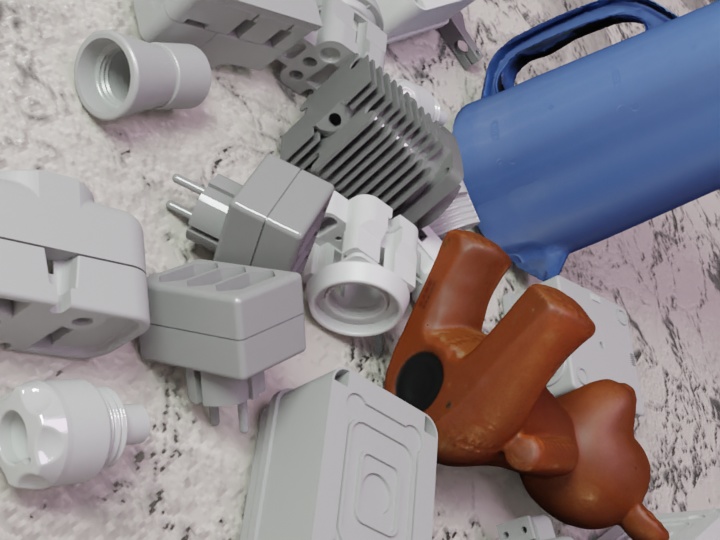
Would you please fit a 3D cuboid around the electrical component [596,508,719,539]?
[{"bbox_3d":[0.185,0.196,0.671,0.113,0.078,0.057,-13,87,-51],"label":"electrical component"}]

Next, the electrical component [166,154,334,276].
[{"bbox_3d":[-0.063,-0.024,0.548,0.077,0.065,0.047,26,43,3],"label":"electrical component"}]

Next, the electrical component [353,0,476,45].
[{"bbox_3d":[0.030,-0.208,0.765,0.113,0.057,0.078,-32,93,-52],"label":"electrical component"}]

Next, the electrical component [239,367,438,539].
[{"bbox_3d":[-0.011,0.115,0.521,0.078,0.057,0.113,33,46,-31],"label":"electrical component"}]

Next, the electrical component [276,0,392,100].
[{"bbox_3d":[-0.015,-0.141,0.674,0.078,0.058,0.057,30,51,-33],"label":"electrical component"}]

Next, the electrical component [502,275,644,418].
[{"bbox_3d":[0.148,0.059,0.741,0.100,0.048,0.099,23,52,-39],"label":"electrical component"}]

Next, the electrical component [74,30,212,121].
[{"bbox_3d":[-0.109,-0.100,0.557,0.065,0.044,0.044,-15,79,-56],"label":"electrical component"}]

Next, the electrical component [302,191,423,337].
[{"bbox_3d":[0.000,0.000,0.604,0.078,0.058,0.057,34,43,-31],"label":"electrical component"}]

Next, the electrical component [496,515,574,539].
[{"bbox_3d":[0.091,0.179,0.597,0.057,0.058,0.078,8,62,-49],"label":"electrical component"}]

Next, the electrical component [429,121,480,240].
[{"bbox_3d":[0.047,-0.050,0.698,0.043,0.043,0.081,-13,78,-51],"label":"electrical component"}]

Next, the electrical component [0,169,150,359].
[{"bbox_3d":[-0.139,-0.003,0.451,0.095,0.054,0.059,14,58,-43],"label":"electrical component"}]

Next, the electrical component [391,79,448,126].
[{"bbox_3d":[0.037,-0.108,0.731,0.061,0.035,0.035,6,64,-50],"label":"electrical component"}]

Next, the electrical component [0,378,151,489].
[{"bbox_3d":[-0.116,0.066,0.443,0.062,0.043,0.043,2,67,-50],"label":"electrical component"}]

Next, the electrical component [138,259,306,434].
[{"bbox_3d":[-0.064,0.040,0.507,0.047,0.066,0.076,-23,115,-52],"label":"electrical component"}]

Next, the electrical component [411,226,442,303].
[{"bbox_3d":[0.041,-0.003,0.666,0.046,0.040,0.040,50,39,-7],"label":"electrical component"}]

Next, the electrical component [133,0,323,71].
[{"bbox_3d":[-0.090,-0.197,0.619,0.089,0.062,0.150,4,65,-47],"label":"electrical component"}]
